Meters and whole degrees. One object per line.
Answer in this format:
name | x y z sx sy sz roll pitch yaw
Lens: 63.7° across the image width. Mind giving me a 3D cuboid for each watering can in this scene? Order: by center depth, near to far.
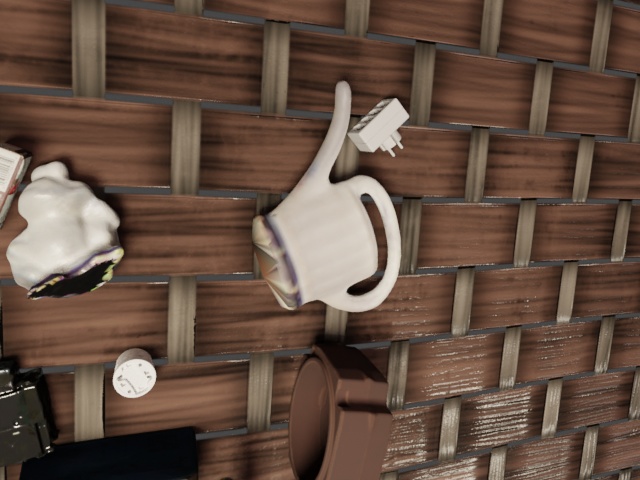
watering can | 0.002 -0.038 0.760 0.226 0.105 0.343 -22 107 -16

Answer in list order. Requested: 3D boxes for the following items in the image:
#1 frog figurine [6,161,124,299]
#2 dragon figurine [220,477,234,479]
frog figurine | -0.330 -0.011 0.655 0.138 0.121 0.161 -32 74 -4
dragon figurine | -0.140 0.503 0.769 0.244 0.124 0.402 -34 125 -7
